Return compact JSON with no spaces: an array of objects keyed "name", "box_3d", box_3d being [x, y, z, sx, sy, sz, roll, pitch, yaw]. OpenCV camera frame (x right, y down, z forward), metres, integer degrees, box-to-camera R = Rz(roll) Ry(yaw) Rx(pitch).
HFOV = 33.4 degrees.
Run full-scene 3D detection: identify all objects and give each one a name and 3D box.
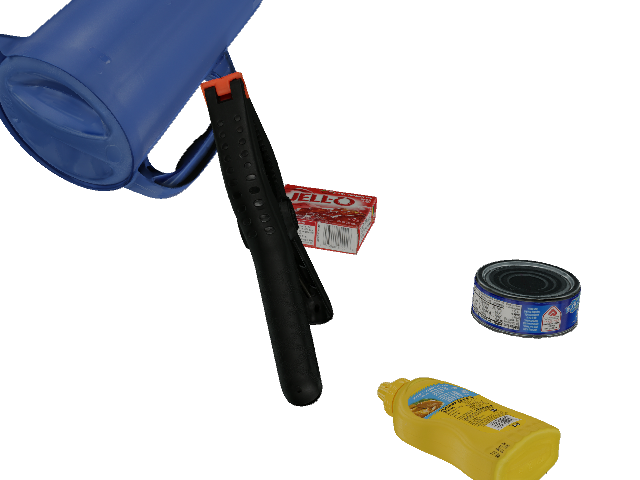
[{"name":"gelatin box","box_3d":[-0.001,-0.021,0.954,0.089,0.030,0.073,9,25,13]},{"name":"tuna can","box_3d":[0.165,0.045,0.859,0.086,0.034,0.086,2,21,-1]},{"name":"clamp","box_3d":[-0.032,-0.008,0.719,0.036,0.210,0.164,-16,6,7]},{"name":"pitcher","box_3d":[-0.139,-0.158,0.881,0.145,0.149,0.242,14,51,27]},{"name":"mustard bottle","box_3d":[0.128,0.177,1.031,0.096,0.058,0.192,-17,25,-39]}]
